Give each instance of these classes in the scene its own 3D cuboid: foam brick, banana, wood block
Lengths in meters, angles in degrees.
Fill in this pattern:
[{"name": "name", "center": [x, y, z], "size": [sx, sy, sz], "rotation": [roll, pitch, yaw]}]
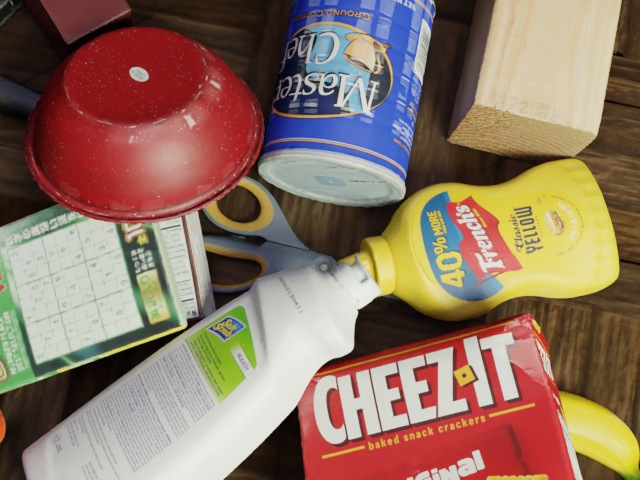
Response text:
[{"name": "foam brick", "center": [-0.173, -0.169, 0.743], "size": [0.053, 0.051, 0.078], "rotation": [-31, 84, -16]}, {"name": "banana", "center": [0.137, 0.135, 0.737], "size": [0.197, 0.037, 0.069], "rotation": [8, 77, -3]}, {"name": "wood block", "center": [0.163, -0.169, 0.775], "size": [0.090, 0.091, 0.206], "rotation": [14, 77, -2]}]

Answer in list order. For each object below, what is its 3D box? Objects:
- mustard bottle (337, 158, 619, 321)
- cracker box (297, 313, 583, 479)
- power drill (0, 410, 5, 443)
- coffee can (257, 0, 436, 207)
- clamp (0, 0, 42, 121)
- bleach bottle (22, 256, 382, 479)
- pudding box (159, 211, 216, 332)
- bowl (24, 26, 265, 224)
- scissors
[{"name": "mustard bottle", "center": [0.105, 0.005, 0.743], "size": [0.191, 0.058, 0.096], "rotation": [-11, 78, -12]}, {"name": "cracker box", "center": [0.080, 0.168, 0.653], "size": [0.164, 0.072, 0.214], "rotation": [-16, 60, 13]}, {"name": "power drill", "center": [-0.323, 0.102, 0.697], "size": [0.184, 0.057, 0.188], "rotation": [-32, 83, -3]}, {"name": "coffee can", "center": [0.020, -0.105, 0.744], "size": [0.103, 0.103, 0.140], "rotation": [11, 77, -2]}, {"name": "clamp", "center": [-0.251, -0.120, 0.761], "size": [0.209, 0.036, 0.164], "rotation": [-19, 80, -11]}, {"name": "bleach bottle", "center": [-0.065, 0.102, 0.677], "size": [0.251, 0.068, 0.103], "rotation": [-37, 54, 2]}, {"name": "pudding box", "center": [-0.125, 0.012, 0.732], "size": [0.090, 0.039, 0.113], "rotation": [-13, 81, 9]}, {"name": "bowl", "center": [-0.118, -0.089, 0.698], "size": [0.162, 0.055, 0.162], "rotation": [0, 53, -1]}, {"name": "scissors", "center": [-0.005, 0.001, 0.765], "size": [0.201, 0.016, 0.096], "rotation": [1, 78, -5]}]
